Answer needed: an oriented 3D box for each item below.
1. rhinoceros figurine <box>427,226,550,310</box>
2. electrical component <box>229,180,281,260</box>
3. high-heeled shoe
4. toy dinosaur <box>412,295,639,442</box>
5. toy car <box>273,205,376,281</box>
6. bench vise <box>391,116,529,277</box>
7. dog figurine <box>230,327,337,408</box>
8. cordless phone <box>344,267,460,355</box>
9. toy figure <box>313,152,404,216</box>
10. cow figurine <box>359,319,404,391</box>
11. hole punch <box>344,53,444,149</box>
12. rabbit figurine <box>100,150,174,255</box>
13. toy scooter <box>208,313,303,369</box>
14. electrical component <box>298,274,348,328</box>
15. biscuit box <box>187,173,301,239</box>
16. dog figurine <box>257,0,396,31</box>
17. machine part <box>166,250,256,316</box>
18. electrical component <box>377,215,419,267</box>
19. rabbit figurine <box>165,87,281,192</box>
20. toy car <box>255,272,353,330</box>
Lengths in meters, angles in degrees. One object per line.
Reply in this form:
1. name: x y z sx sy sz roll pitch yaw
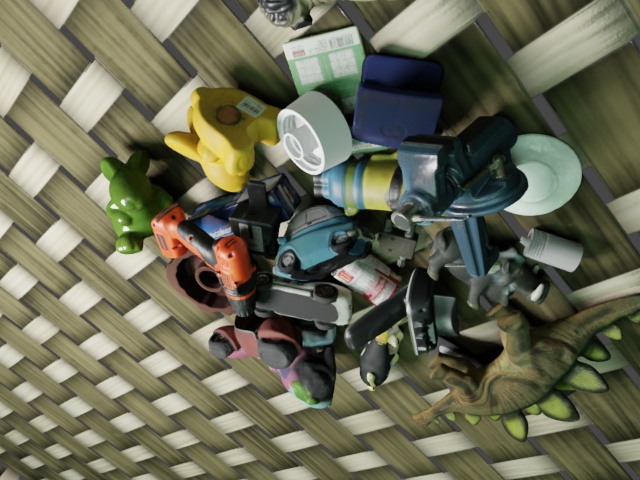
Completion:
1. rhinoceros figurine: 0.257 0.043 0.827 0.190 0.073 0.112 29 121 -1
2. electrical component: -0.098 -0.031 0.836 0.075 0.048 0.119 13 133 10
3. high-heeled shoe: 0.324 0.222 0.961 0.249 0.086 0.145 -11 93 9
4. toy dinosaur: 0.342 0.194 0.863 0.471 0.105 0.198 -42 93 24
5. toy car: -0.002 -0.003 0.839 0.162 0.103 0.109 -28 158 27
6. bench vise: 0.189 -0.038 0.688 0.129 0.224 0.240 6 132 40
7. dog figurine: -0.080 0.228 1.041 0.219 0.192 0.108 3 136 -1
8. cordless phone: 0.129 0.144 0.874 0.089 0.184 0.146 47 161 44
9. toy figure: 0.078 -0.077 0.781 0.180 0.089 0.082 3 144 15
10. cow figurine: 0.109 0.197 0.987 0.068 0.098 0.167 17 132 16
11. hole punch: 0.099 -0.166 0.695 0.142 0.092 0.115 7 130 2
12. rabbit figurine: -0.303 -0.074 0.903 0.121 0.159 0.170 -14 166 -14
13. toy scooter: -0.103 0.160 0.976 0.184 0.135 0.075 1 126 24
14. electrical component: -0.014 0.099 0.983 0.134 0.058 0.114 1 125 20
15. biscuit box: -0.134 -0.046 0.910 0.203 0.059 0.062 -16 120 31
16. dog figurine: 0.029 -0.301 0.629 0.172 0.121 0.190 39 145 -8
17. machine part: -0.203 0.066 1.032 0.180 0.056 0.179 10 130 12
18. electrical component: 0.125 0.003 0.874 0.063 0.021 0.093 15 132 10
19. rabbit figurine: -0.150 -0.137 0.812 0.162 0.122 0.173 23 151 6
20. toy car: -0.041 0.101 0.919 0.202 0.056 0.073 9 125 19
